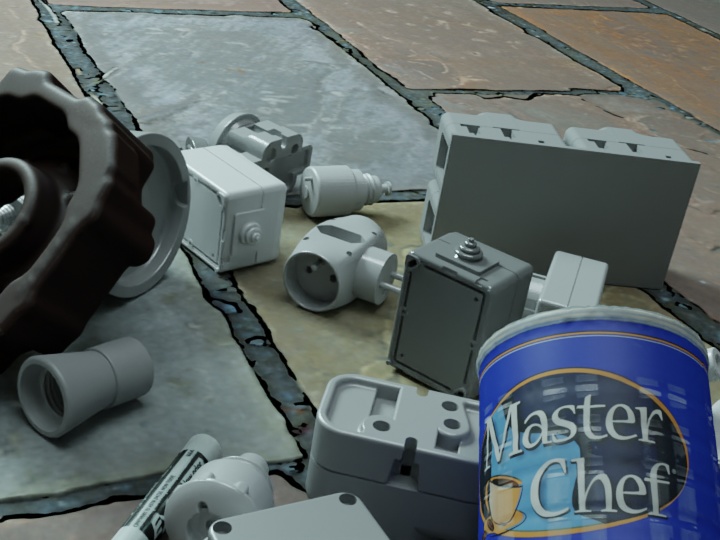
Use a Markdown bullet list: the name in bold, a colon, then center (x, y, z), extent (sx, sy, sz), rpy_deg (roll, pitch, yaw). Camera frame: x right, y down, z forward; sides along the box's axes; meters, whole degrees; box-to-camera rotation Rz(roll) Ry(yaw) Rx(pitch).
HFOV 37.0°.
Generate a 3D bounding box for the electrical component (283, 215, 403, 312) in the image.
- **electrical component**: center (0.000, 0.000, 0.737), extent (0.079, 0.043, 0.077), rpy_deg (20, 29, 19)

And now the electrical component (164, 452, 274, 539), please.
- **electrical component**: center (-0.061, 0.108, 0.509), extent (0.048, 0.048, 0.062), rpy_deg (14, 21, 9)

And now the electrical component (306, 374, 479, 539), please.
- **electrical component**: center (0.024, 0.097, 0.539), extent (0.095, 0.059, 0.053), rpy_deg (12, 27, 5)

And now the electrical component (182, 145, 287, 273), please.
- **electrical component**: center (-0.092, -0.043, 0.771), extent (0.061, 0.061, 0.096), rpy_deg (-14, 35, -38)

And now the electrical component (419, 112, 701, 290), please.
- **electrical component**: center (0.147, -0.054, 0.822), extent (0.186, 0.105, 0.060), rpy_deg (6, 27, -7)

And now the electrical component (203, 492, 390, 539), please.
- **electrical component**: center (-0.013, 0.149, 0.430), extent (0.078, 0.057, 0.113), rpy_deg (-6, 31, -28)

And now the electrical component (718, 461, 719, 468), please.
- **electrical component**: center (0.121, 0.101, 0.557), extent (0.121, 0.078, 0.063), rpy_deg (34, 14, 39)

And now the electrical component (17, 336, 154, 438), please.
- **electrical component**: center (-0.144, 0.059, 0.580), extent (0.044, 0.044, 0.065), rpy_deg (27, 27, 31)

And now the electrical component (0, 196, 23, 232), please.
- **electrical component**: center (-0.222, -0.046, 0.755), extent (0.043, 0.043, 0.081), rpy_deg (25, 31, 27)

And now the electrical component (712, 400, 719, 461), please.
- **electrical component**: center (0.192, 0.100, 0.605), extent (0.079, 0.044, 0.077), rpy_deg (20, 29, 20)

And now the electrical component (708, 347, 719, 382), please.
- **electrical component**: center (0.167, 0.058, 0.591), extent (0.062, 0.043, 0.043), rpy_deg (-20, 10, 33)

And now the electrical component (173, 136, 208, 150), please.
- **electrical component**: center (-0.146, -0.079, 0.841), extent (0.055, 0.048, 0.066), rpy_deg (-10, 32, -19)

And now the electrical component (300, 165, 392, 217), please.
- **electrical component**: center (-0.012, -0.064, 0.860), extent (0.078, 0.040, 0.040), rpy_deg (-4, 30, -25)

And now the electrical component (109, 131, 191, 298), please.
- **electrical component**: center (-0.166, -0.041, 0.699), extent (0.060, 0.108, 0.108), rpy_deg (14, 27, 22)

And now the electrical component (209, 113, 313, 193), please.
- **electrical component**: center (-0.086, -0.094, 0.877), extent (0.057, 0.058, 0.078), rpy_deg (29, 33, 28)

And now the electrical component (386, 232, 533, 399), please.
- **electrical component**: center (0.064, 0.021, 0.659), extent (0.062, 0.096, 0.061), rpy_deg (26, 31, 29)

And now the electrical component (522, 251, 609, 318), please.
- **electrical component**: center (0.122, 0.022, 0.729), extent (0.076, 0.047, 0.083), rpy_deg (15, 28, 12)
